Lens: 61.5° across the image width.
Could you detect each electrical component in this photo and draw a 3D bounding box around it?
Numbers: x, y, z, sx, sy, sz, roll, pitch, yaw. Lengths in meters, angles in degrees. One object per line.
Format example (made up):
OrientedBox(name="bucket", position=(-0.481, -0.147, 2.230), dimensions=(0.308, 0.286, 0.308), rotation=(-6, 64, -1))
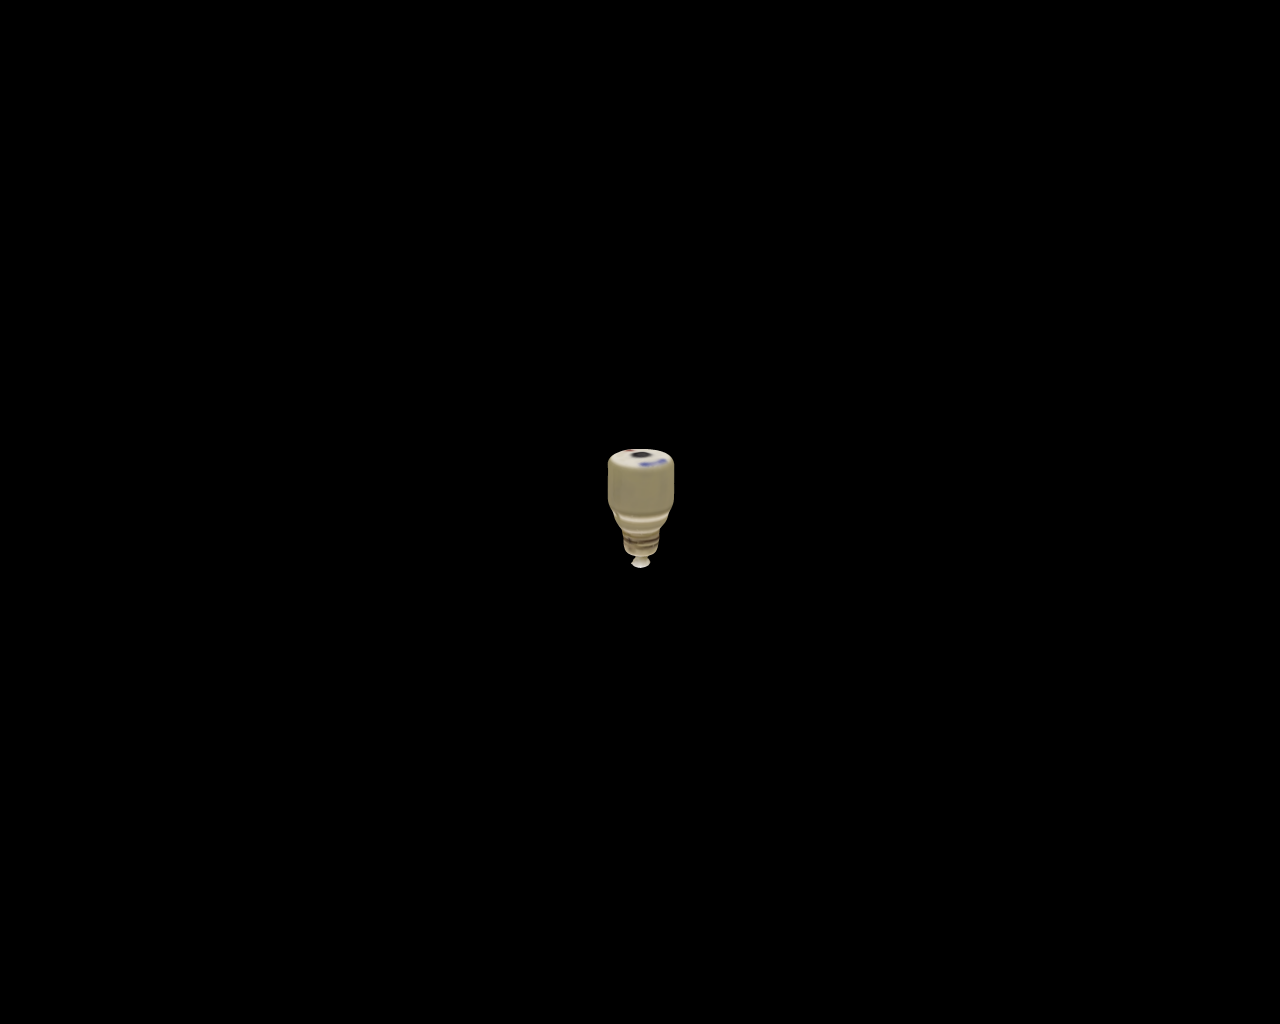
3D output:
OrientedBox(name="electrical component", position=(0.001, -0.003, 0.650), dimensions=(0.040, 0.078, 0.040), rotation=(0, 20, 0))
